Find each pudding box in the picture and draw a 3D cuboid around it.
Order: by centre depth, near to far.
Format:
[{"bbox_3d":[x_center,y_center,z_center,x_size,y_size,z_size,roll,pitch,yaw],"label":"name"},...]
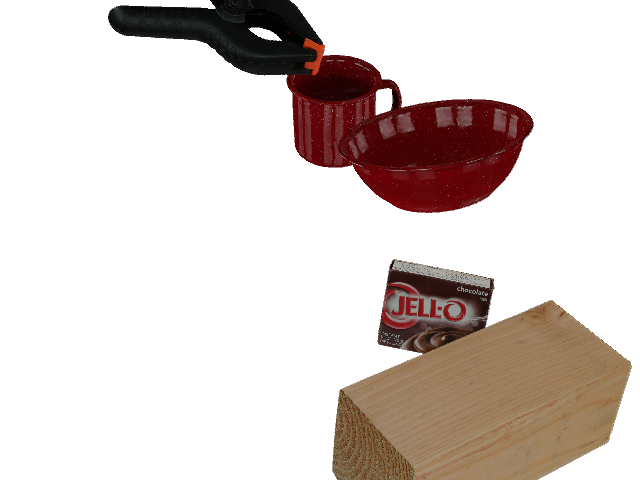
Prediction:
[{"bbox_3d":[0.123,0.075,1.143,0.113,0.090,0.039,10,23,6],"label":"pudding box"}]

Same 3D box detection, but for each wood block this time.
[{"bbox_3d":[0.120,0.133,0.800,0.205,0.090,0.091,-19,41,-29],"label":"wood block"}]

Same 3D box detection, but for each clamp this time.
[{"bbox_3d":[-0.074,-0.191,0.873,0.171,0.120,0.039,20,-26,-4],"label":"clamp"}]

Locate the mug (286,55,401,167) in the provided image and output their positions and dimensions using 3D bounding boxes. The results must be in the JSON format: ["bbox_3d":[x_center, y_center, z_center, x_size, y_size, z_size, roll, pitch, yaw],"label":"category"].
[{"bbox_3d":[0.025,-0.129,1.067,0.117,0.081,0.093,-13,41,-14],"label":"mug"}]

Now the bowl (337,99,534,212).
[{"bbox_3d":[0.098,-0.066,0.890,0.162,0.055,0.162,-9,24,4],"label":"bowl"}]
